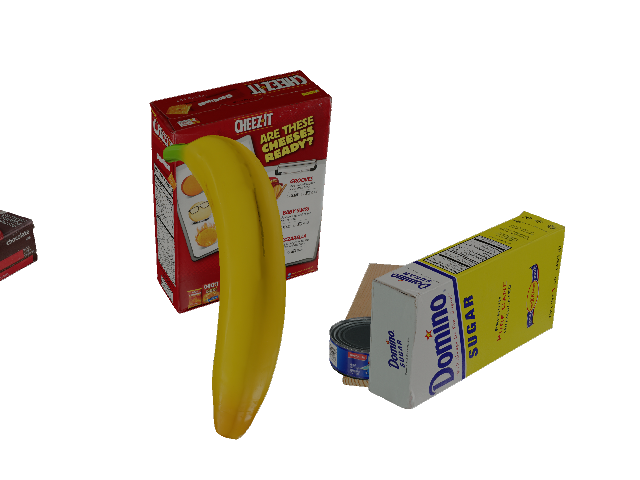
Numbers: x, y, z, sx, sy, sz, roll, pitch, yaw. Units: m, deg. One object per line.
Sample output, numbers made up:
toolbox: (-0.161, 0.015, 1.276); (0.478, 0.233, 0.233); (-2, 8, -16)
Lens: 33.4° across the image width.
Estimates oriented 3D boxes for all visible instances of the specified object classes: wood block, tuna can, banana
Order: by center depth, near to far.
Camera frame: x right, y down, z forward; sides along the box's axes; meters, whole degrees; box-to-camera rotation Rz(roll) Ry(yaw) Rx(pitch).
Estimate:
banana: (-0.048, 0.010, 0.605); (0.037, 0.198, 0.070); (11, -38, -34)
tuna can: (0.051, 0.107, 1.056); (0.086, 0.034, 0.086); (1, 18, 0)
wood block: (0.091, 0.108, 1.386); (0.091, 0.090, 0.206); (4, 19, 10)

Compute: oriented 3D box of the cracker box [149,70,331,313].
cracker box: (-0.081, -0.048, 1.055); (0.164, 0.214, 0.072); (-16, 41, -25)

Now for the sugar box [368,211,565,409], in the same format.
sugar box: (0.110, 0.048, 0.785); (0.048, 0.093, 0.175); (22, 33, 38)

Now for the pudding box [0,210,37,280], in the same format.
pudding box: (-0.274, 0.005, 0.760); (0.114, 0.039, 0.089); (14, 30, 28)
